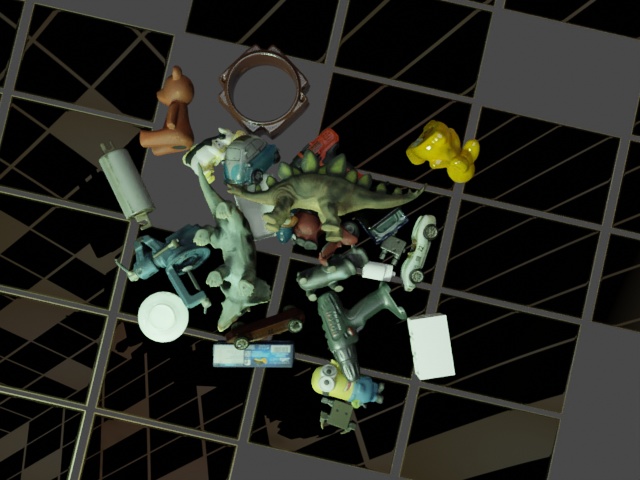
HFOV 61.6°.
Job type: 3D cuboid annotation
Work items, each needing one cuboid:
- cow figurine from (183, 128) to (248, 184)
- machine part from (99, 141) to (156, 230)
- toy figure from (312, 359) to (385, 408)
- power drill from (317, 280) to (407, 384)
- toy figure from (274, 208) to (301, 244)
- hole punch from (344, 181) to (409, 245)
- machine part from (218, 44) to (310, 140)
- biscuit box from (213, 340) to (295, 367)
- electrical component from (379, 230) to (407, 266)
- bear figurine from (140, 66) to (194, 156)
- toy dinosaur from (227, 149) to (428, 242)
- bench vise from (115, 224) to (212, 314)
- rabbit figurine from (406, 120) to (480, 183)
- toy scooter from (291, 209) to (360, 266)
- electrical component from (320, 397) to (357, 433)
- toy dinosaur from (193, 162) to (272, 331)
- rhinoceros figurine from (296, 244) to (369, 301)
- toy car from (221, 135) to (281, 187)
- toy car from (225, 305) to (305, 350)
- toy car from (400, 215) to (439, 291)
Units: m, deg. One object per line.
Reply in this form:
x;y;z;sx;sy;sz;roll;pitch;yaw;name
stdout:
-0.265;-0.231;1.368;0.167;0.068;0.098;-45;79;-3;cow figurine
-0.486;-0.140;1.358;0.079;0.079;0.243;-27;89;-1;machine part
0.068;0.367;1.348;0.180;0.082;0.089;17;131;-8;toy figure
0.110;0.211;1.339;0.207;0.086;0.232;-29;72;1;power drill
-0.081;-0.068;1.312;0.064;0.057;0.154;-7;66;39;toy figure
0.150;-0.065;1.362;0.142;0.092;0.116;-38;49;3;hole punch
-0.141;-0.373;1.361;0.201;0.087;0.201;-43;89;-3;machine part
-0.165;0.286;1.357;0.203;0.063;0.059;1;88;-1;biscuit box
0.191;0.014;1.378;0.063;0.021;0.094;24;84;15;electrical component
-0.377;-0.322;1.343;0.132;0.120;0.195;-7;87;3;bear figurine
0.021;-0.104;1.254;0.472;0.105;0.198;8;73;-8;toy dinosaur
-0.354;0.077;1.324;0.224;0.128;0.241;-29;72;-17;bench vise
0.330;-0.214;1.343;0.173;0.162;0.122;45;76;-17;rabbit figurine
-0.003;-0.004;1.326;0.184;0.075;0.135;17;60;15;toy scooter
0.046;0.448;1.365;0.102;0.045;0.078;14;71;-2;electrical component
-0.209;0.016;1.296;0.131;0.192;0.404;-7;92;7;toy dinosaur
0.033;0.079;1.346;0.190;0.112;0.073;-26;106;11;rhinoceros figurine
-0.175;-0.204;1.318;0.109;0.102;0.162;14;50;38;toy car
-0.134;0.220;1.335;0.202;0.089;0.053;-19;116;-9;toy car
0.248;0.033;1.360;0.056;0.073;0.201;19;88;-4;toy car
